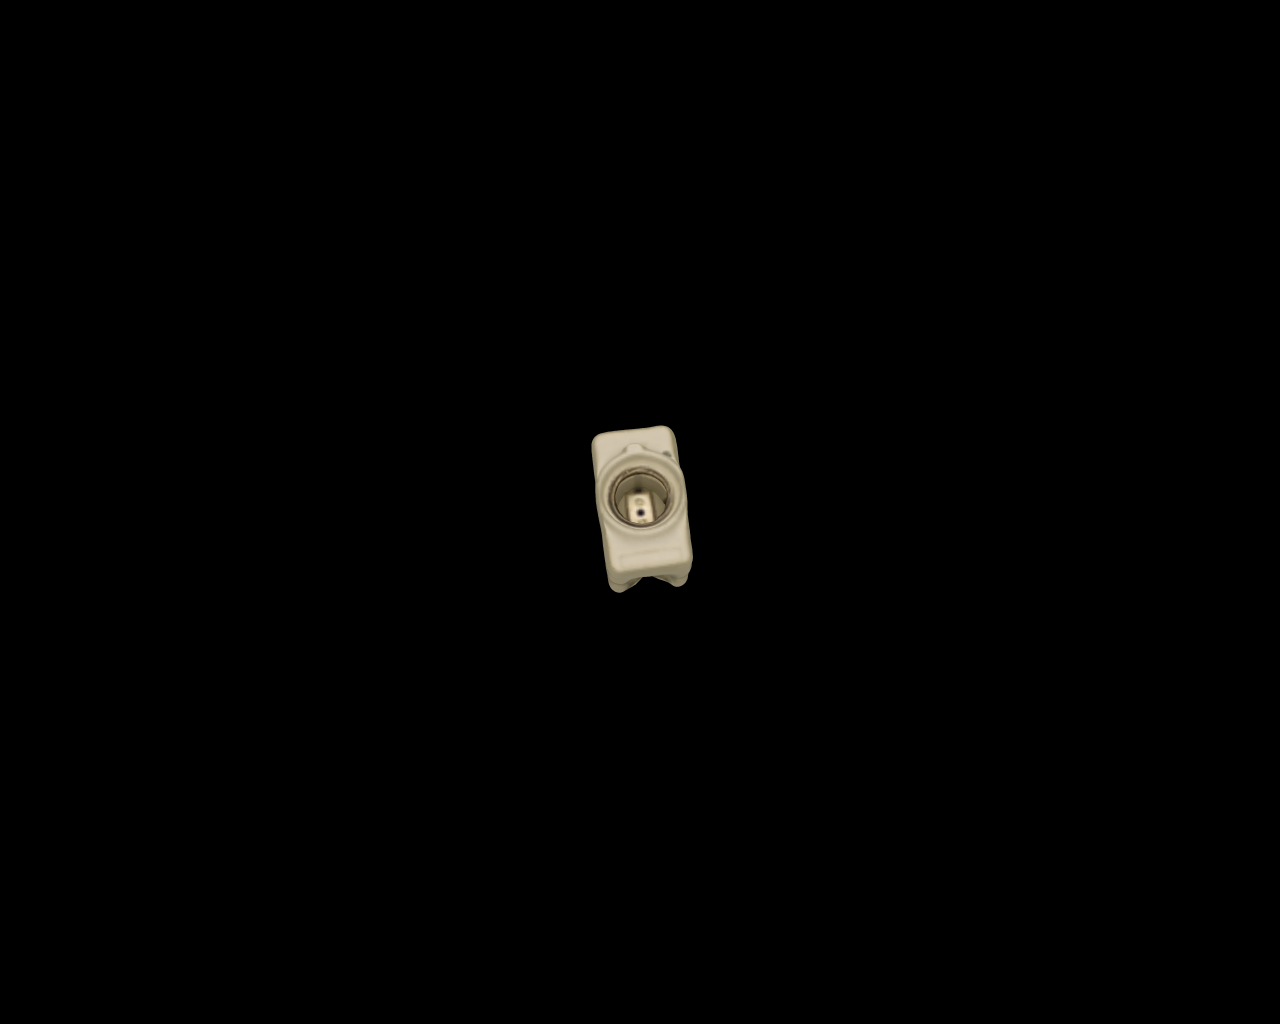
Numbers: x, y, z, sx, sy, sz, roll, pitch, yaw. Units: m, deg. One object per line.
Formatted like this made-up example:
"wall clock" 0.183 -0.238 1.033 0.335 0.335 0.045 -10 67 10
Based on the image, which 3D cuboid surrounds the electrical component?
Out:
"electrical component" 0.001 -0.003 0.650 0.050 0.089 0.055 -7 -19 -2
